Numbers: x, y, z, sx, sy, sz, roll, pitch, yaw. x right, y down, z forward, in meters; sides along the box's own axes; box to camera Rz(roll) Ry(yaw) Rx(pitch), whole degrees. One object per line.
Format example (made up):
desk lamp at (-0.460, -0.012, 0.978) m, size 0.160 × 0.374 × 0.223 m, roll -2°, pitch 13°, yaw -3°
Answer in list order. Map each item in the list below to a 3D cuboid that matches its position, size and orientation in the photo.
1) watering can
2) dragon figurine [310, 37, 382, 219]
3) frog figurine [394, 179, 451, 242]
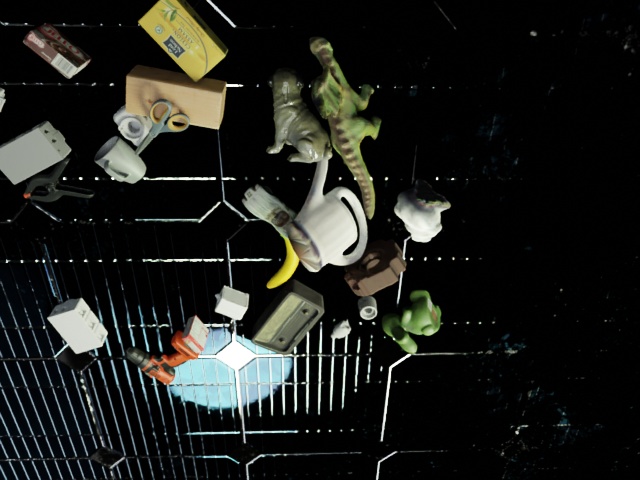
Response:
watering can at (0.004, -0.066, 1.315) m, size 0.227 × 0.104 × 0.342 m, roll -38°, pitch 117°, yaw -23°
dragon figurine at (0.039, -0.261, 1.114) m, size 0.121 × 0.416 × 0.241 m, roll -19°, pitch 160°, yaw 26°
frog figurine at (0.255, -0.058, 1.350) m, size 0.138 × 0.125 × 0.156 m, roll 31°, pitch 131°, yaw 17°
